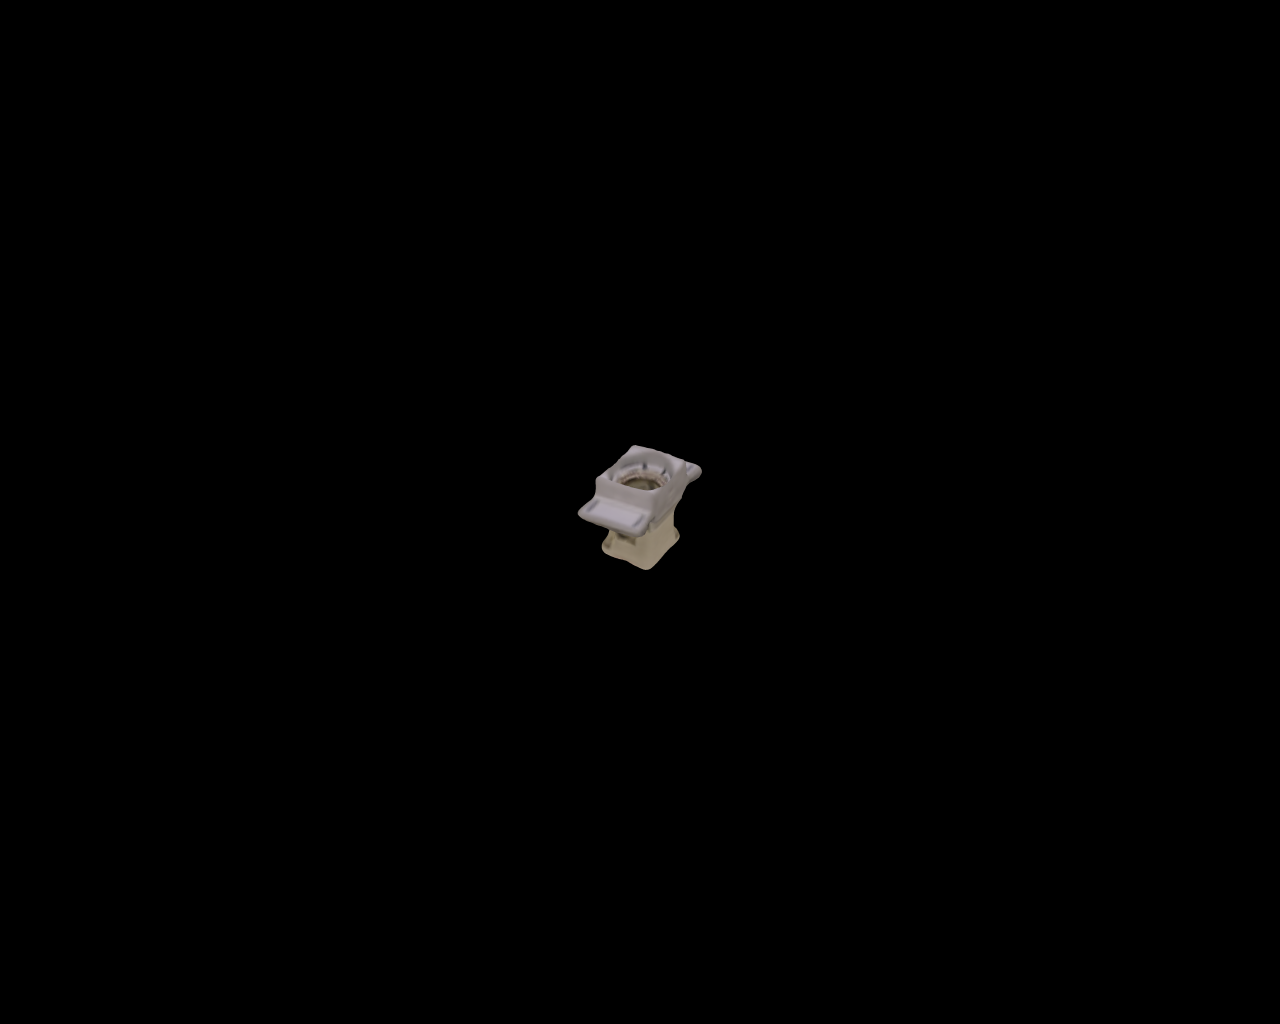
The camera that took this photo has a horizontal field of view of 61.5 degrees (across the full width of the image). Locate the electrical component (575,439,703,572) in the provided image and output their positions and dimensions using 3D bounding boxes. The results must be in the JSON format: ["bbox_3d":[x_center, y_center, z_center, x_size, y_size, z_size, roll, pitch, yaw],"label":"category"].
[{"bbox_3d":[0.001,-0.003,0.650,0.042,0.063,0.081,20,41,25],"label":"electrical component"}]
